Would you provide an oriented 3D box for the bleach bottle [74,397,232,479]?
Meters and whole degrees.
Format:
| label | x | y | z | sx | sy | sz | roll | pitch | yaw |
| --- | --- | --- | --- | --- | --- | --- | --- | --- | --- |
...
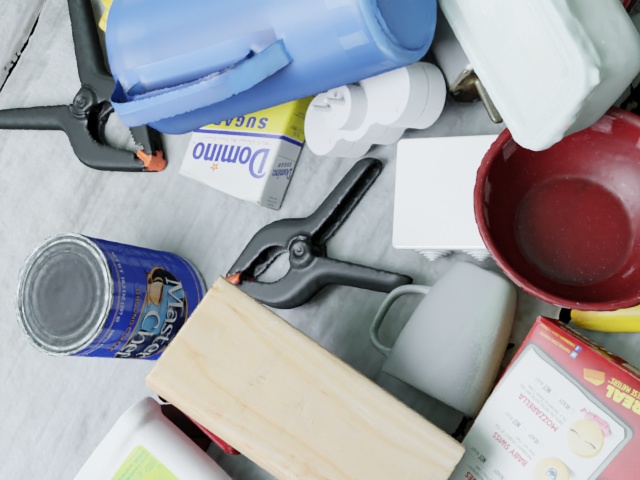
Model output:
| label | x | y | z | sx | sy | sz | roll | pitch | yaw |
| --- | --- | --- | --- | --- | --- | --- | --- | --- | --- |
| bleach bottle | -0.077 | 0.244 | 0.862 | 0.251 | 0.068 | 0.103 | 38 | 100 | 6 |

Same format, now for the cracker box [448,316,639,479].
| label | x | y | z | sx | sy | sz | roll | pitch | yaw |
| --- | --- | --- | --- | --- | --- | --- | --- | --- | --- |
| cracker box | 0.177 | 0.187 | 0.763 | 0.164 | 0.072 | 0.214 | 34 | 99 | 27 |

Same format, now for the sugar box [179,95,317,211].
| label | x | y | z | sx | sy | sz | roll | pitch | yaw |
| --- | --- | --- | --- | --- | --- | --- | --- | --- | --- |
| sugar box | -0.052 | -0.124 | 0.942 | 0.093 | 0.048 | 0.176 | 21 | 91 | 29 |

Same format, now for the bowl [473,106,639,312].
| label | x | y | z | sx | sy | sz | roll | pitch | yaw |
| --- | --- | --- | --- | --- | --- | --- | --- | --- | --- |
| bowl | 0.190 | -0.017 | 0.776 | 0.162 | 0.055 | 0.162 | -1 | 69 | 2 |

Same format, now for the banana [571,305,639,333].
| label | x | y | z | sx | sy | sz | roll | pitch | yaw |
| --- | --- | --- | --- | --- | --- | --- | --- | --- | --- |
| banana | 0.276 | 0.069 | 0.748 | 0.198 | 0.037 | 0.069 | 27 | 95 | 28 |

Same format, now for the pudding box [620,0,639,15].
| label | x | y | z | sx | sy | sz | roll | pitch | yaw |
| --- | --- | --- | --- | --- | --- | --- | --- | --- | --- |
| pudding box | 0.210 | -0.201 | 0.764 | 0.090 | 0.114 | 0.039 | -20 | 64 | -20 |

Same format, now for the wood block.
| label | x | y | z | sx | sy | sz | roll | pitch | yaw |
| --- | --- | --- | --- | --- | --- | --- | --- | --- | --- |
| wood block | -0.014 | 0.124 | 0.758 | 0.206 | 0.091 | 0.090 | 35 | 77 | 0 |

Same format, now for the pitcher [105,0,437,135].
| label | x | y | z | sx | sy | sz | roll | pitch | yaw |
| --- | --- | --- | --- | --- | --- | --- | --- | --- | --- |
| pitcher | -0.042 | -0.158 | 0.813 | 0.243 | 0.144 | 0.149 | -7 | 77 | 36 |

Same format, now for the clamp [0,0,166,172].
| label | x | y | z | sx | sy | sz | roll | pitch | yaw |
| --- | --- | --- | --- | --- | --- | --- | --- | --- | --- |
| clamp | -0.220 | -0.140 | 1.035 | 0.210 | 0.036 | 0.164 | 33 | 98 | 25 |

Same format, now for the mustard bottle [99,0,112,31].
| label | x | y | z | sx | sy | sz | roll | pitch | yaw |
| --- | --- | --- | --- | --- | --- | --- | --- | --- | --- |
| mustard bottle | -0.145 | -0.272 | 1.004 | 0.096 | 0.058 | 0.192 | 45 | 104 | 22 |

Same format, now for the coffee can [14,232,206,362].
| label | x | y | z | sx | sy | sz | roll | pitch | yaw |
| --- | --- | --- | --- | --- | --- | --- | --- | --- | --- |
| coffee can | -0.178 | 0.052 | 0.927 | 0.103 | 0.140 | 0.103 | -4 | 81 | 27 |

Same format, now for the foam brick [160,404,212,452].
| label | x | y | z | sx | sy | sz | roll | pitch | yaw |
| --- | --- | --- | --- | --- | --- | --- | --- | --- | --- |
| foam brick | -0.140 | 0.190 | 0.937 | 0.053 | 0.051 | 0.078 | 34 | 99 | 26 |

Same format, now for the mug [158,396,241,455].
| label | x | y | z | sx | sy | sz | roll | pitch | yaw |
| --- | --- | --- | --- | --- | --- | --- | --- | --- | --- |
| mug | -0.079 | 0.123 | 0.882 | 0.081 | 0.117 | 0.093 | 39 | 96 | 21 |

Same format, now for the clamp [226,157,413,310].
| label | x | y | z | sx | sy | sz | roll | pitch | yaw |
| --- | --- | --- | --- | --- | --- | --- | --- | --- | --- |
| clamp | -0.006 | 0.001 | 0.905 | 0.172 | 0.039 | 0.120 | -13 | 65 | 23 |
